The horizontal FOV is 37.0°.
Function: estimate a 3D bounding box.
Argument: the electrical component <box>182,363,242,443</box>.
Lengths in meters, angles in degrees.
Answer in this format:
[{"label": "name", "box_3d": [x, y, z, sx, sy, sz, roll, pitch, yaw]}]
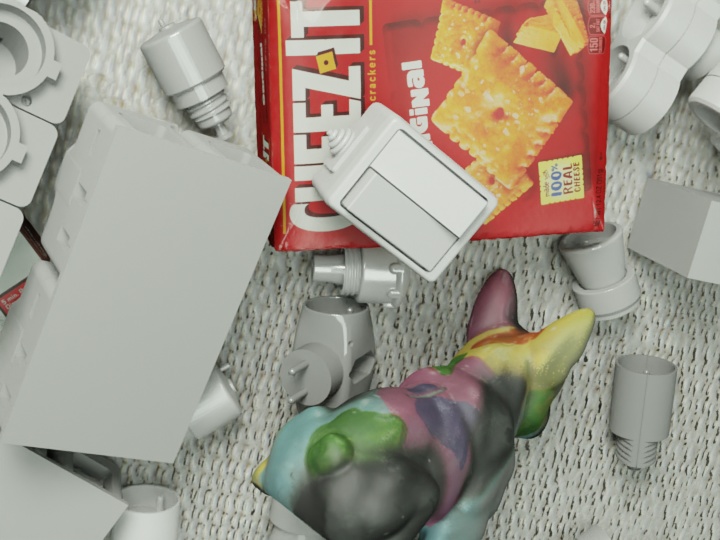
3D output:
[{"label": "electrical component", "box_3d": [-0.113, 0.091, 0.693, 0.078, 0.040, 0.040, -29, 110, -5]}]

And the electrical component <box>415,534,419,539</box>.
[{"label": "electrical component", "box_3d": [0.043, 0.197, 0.742, 0.080, 0.080, 0.051, -19, 114, -9]}]

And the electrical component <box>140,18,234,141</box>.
[{"label": "electrical component", "box_3d": [-0.098, -0.113, 0.641, 0.040, 0.040, 0.078, -28, 110, -5]}]

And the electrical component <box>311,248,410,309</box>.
[{"label": "electrical component", "box_3d": [0.000, 0.000, 0.696, 0.062, 0.048, 0.048, 3, 104, -8]}]

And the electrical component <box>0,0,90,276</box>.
[{"label": "electrical component", "box_3d": [-0.217, -0.069, 0.576, 0.089, 0.062, 0.150, 25, 72, -25]}]

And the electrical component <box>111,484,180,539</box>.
[{"label": "electrical component", "box_3d": [-0.143, 0.188, 0.710, 0.043, 0.043, 0.081, 3, 104, -15]}]

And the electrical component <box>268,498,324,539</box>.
[{"label": "electrical component", "box_3d": [-0.041, 0.175, 0.732, 0.045, 0.045, 0.055, 8, 102, -16]}]

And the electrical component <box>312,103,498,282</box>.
[{"label": "electrical component", "box_3d": [0.020, -0.047, 0.604, 0.096, 0.061, 0.061, 37, 96, -20]}]

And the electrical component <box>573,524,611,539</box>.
[{"label": "electrical component", "box_3d": [0.211, 0.244, 0.811, 0.074, 0.052, 0.138, -34, 110, -4]}]

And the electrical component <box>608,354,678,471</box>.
[{"label": "electrical component", "box_3d": [0.202, 0.106, 0.776, 0.043, 0.043, 0.081, -1, 106, -14]}]

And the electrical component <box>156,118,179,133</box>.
[{"label": "electrical component", "box_3d": [-0.132, -0.060, 0.646, 0.043, 0.043, 0.062, 6, 105, -16]}]

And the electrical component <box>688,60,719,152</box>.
[{"label": "electrical component", "box_3d": [0.275, -0.103, 0.711, 0.073, 0.052, 0.138, -51, 137, 3]}]

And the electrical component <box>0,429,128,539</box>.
[{"label": "electrical component", "box_3d": [-0.245, 0.182, 0.674, 0.105, 0.060, 0.186, 36, 94, -20]}]

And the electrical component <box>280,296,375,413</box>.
[{"label": "electrical component", "box_3d": [-0.025, 0.063, 0.691, 0.043, 0.079, 0.077, 10, 106, 25]}]

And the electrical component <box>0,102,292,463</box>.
[{"label": "electrical component", "box_3d": [-0.130, 0.010, 0.615, 0.105, 0.060, 0.186, 15, 106, -35]}]

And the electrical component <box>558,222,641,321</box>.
[{"label": "electrical component", "box_3d": [0.165, 0.001, 0.737, 0.045, 0.045, 0.055, -24, 110, -7]}]

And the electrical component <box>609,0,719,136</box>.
[{"label": "electrical component", "box_3d": [0.213, -0.149, 0.704, 0.074, 0.052, 0.138, 28, 96, -19]}]
